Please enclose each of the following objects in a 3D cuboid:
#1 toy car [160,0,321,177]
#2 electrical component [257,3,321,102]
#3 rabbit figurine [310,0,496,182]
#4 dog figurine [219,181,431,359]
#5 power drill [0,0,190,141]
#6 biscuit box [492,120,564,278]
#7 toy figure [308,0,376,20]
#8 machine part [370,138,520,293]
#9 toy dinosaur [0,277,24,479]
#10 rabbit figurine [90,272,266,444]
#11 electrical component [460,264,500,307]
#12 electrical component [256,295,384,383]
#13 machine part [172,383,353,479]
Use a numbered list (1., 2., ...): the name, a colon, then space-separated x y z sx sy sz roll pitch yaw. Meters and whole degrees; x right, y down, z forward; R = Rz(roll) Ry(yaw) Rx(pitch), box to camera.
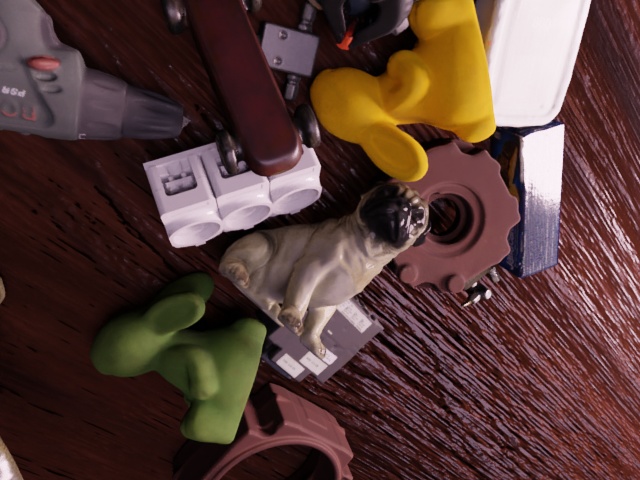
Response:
1. toy car: -0.072 -0.149 0.471 0.089 0.053 0.202 -23 84 -10
2. electrical component: -0.035 -0.185 0.522 0.063 0.021 0.094 8 112 -24
3. rabbit figurine: 0.078 -0.138 0.538 0.173 0.122 0.162 -9 96 8
4. dog figurine: 0.001 0.001 0.566 0.190 0.172 0.121 -50 158 -12
5. power drill: -0.222 -0.182 0.424 0.232 0.086 0.207 -2 123 -18
6. biscuit box: 0.260 -0.051 0.680 0.063 0.059 0.202 -18 119 -14
7. toy figure: -0.014 -0.253 0.478 0.154 0.058 0.064 23 99 -24
8. machine part: 0.140 -0.027 0.620 0.179 0.056 0.179 -1 102 -7
9. toy dinosaur: -0.340 0.077 0.426 0.105 0.199 0.470 -26 119 -5
10. rabbit figurine: -0.153 0.119 0.572 0.170 0.121 0.159 19 103 -12
11. electrical component: 0.199 0.038 0.707 0.078 0.045 0.102 -31 122 -3
12. electrical component: -0.009 0.106 0.652 0.134 0.058 0.114 -40 120 1
13. machine part: -0.072 0.304 0.706 0.201 0.087 0.200 -47 122 7
